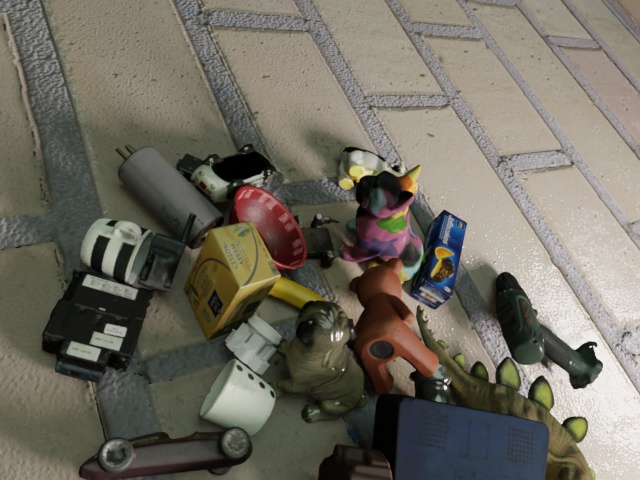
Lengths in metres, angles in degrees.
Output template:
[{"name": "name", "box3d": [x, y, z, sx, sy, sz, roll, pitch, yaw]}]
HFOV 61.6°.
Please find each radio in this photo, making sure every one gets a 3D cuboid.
[{"name": "radio", "box3d": [0.184, 0.285, 0.707, 0.229, 0.073, 0.131, 14, 73, -14]}]

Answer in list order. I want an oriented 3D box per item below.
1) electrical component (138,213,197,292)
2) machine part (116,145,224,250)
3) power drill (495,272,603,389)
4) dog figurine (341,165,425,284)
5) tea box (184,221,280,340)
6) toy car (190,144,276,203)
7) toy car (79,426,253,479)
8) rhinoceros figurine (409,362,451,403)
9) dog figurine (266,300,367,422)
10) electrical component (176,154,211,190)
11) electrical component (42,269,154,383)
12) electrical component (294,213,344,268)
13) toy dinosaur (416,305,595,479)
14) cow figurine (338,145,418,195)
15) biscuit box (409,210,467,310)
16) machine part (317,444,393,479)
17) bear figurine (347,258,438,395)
[{"name": "electrical component", "box3d": [-0.221, 0.012, 0.782, 0.048, 0.075, 0.119, 19, 91, -15]}, {"name": "machine part", "box3d": [-0.238, -0.067, 0.861, 0.243, 0.079, 0.079, 45, 50, 6]}, {"name": "power drill", "box3d": [0.427, 0.171, 1.021, 0.207, 0.086, 0.232, 40, 30, -6]}, {"name": "dog figurine", "box3d": [0.132, -0.029, 0.932, 0.191, 0.219, 0.108, 28, 53, -6]}, {"name": "tea box", "box3d": [-0.131, 0.060, 0.766, 0.068, 0.169, 0.098, -15, 64, -36]}, {"name": "toy car", "box3d": [-0.144, -0.117, 0.936, 0.073, 0.056, 0.202, 45, 29, 4]}, {"name": "toy car", "box3d": [-0.182, 0.259, 0.653, 0.202, 0.089, 0.053, 4, 56, -23]}, {"name": "rhinoceros figurine", "box3d": [0.171, 0.278, 0.810, 0.073, 0.112, 0.190, 2, 67, 7]}, {"name": "dog figurine", "box3d": [0.024, 0.171, 0.753, 0.172, 0.190, 0.121, 17, 52, -18]}, {"name": "electrical component", "box3d": [-0.220, -0.123, 0.945, 0.063, 0.021, 0.094, 25, 50, -9]}, {"name": "electrical component", "box3d": [-0.298, 0.116, 0.715, 0.115, 0.058, 0.134, 19, 51, -12]}, {"name": "electrical component", "box3d": [-0.002, -0.002, 0.956, 0.078, 0.045, 0.102, 7, 55, -25]}, {"name": "toy dinosaur", "box3d": [0.314, 0.299, 0.877, 0.471, 0.105, 0.198, 44, 42, 8]}, {"name": "cow figurine", "box3d": [0.119, -0.138, 1.104, 0.167, 0.068, 0.098, 14, 46, -19]}, {"name": "biscuit box", "box3d": [0.232, 0.034, 1.042, 0.063, 0.059, 0.203, 29, 49, -6]}, {"name": "machine part", "box3d": [0.031, 0.342, 0.653, 0.056, 0.179, 0.179, 15, 52, -14]}, {"name": "bear figurine", "box3d": [0.108, 0.129, 0.874, 0.131, 0.120, 0.196, 53, 21, -19]}]
